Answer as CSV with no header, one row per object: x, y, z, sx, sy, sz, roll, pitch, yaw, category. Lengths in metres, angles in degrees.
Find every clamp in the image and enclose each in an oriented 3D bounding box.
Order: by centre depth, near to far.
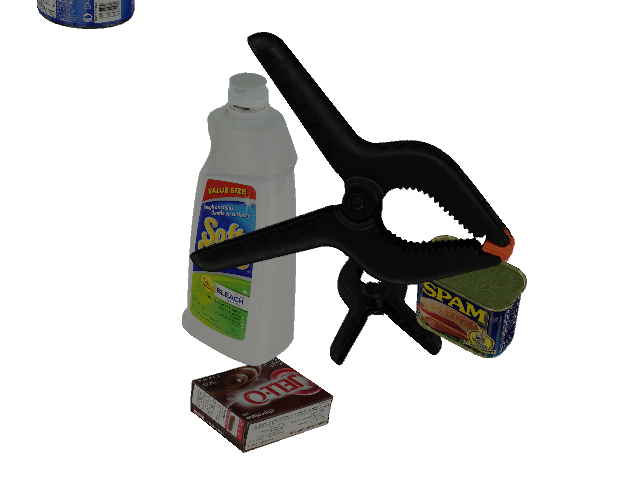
0.024,-0.037,0.685,0.210,0.165,0.036,13,17,11,clamp
0.072,0.070,1.192,0.120,0.171,0.039,5,-43,-2,clamp

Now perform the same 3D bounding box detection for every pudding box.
-0.058,0.160,1.051,0.113,0.039,0.090,-13,29,-41,pudding box

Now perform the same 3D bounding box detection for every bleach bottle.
-0.066,-0.020,0.876,0.103,0.251,0.068,26,40,30,bleach bottle

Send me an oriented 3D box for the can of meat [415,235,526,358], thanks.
0.139,0.056,1.012,0.102,0.084,0.057,28,55,24,can of meat

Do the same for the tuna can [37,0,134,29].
-0.205,-0.216,0.934,0.086,0.034,0.086,5,33,-4,tuna can
